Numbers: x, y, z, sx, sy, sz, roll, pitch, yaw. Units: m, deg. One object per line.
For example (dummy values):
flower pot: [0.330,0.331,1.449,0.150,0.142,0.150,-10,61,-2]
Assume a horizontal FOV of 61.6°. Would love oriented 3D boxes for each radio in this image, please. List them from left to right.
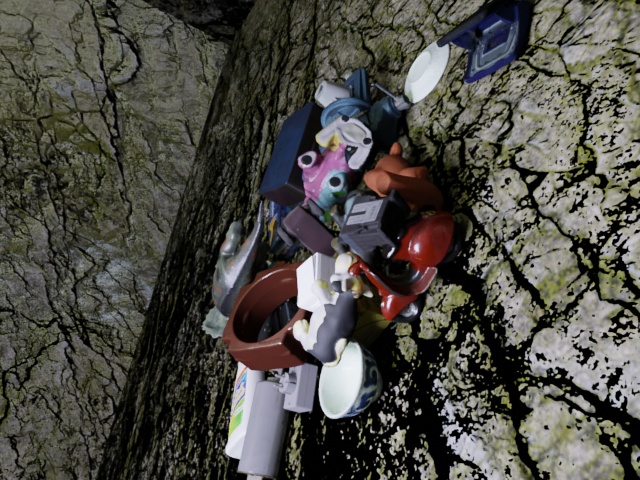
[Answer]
radio: [-0.054,-0.193,1.236,0.131,0.073,0.229,-17,49,51]

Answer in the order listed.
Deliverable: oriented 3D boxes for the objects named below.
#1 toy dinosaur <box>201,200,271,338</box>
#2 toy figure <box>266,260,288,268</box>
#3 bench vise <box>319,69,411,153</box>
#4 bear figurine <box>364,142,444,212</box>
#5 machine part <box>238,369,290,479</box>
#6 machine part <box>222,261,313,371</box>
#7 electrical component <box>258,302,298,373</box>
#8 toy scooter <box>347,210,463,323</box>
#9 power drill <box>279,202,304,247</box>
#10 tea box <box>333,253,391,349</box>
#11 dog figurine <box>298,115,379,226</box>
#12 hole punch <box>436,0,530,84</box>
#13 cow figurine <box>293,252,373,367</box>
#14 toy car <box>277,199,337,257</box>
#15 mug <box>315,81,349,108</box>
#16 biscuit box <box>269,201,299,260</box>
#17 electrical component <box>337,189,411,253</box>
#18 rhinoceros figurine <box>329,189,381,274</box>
toy dinosaur: [-0.187,0.096,1.194,0.404,0.131,0.192,108,170,-54]
toy figure: [-0.079,0.083,1.235,0.155,0.058,0.064,-146,57,-63]
bench vise: [0.086,-0.277,1.120,0.223,0.129,0.241,-38,42,44]
bear figurine: [0.117,-0.086,0.883,0.196,0.132,0.120,-121,37,-53]
machine part: [-0.102,0.362,1.031,0.079,0.079,0.243,-32,41,54]
machine part: [-0.078,0.148,1.048,0.202,0.087,0.201,-14,42,31]
electrical component: [-0.085,0.201,1.154,0.134,0.058,0.115,-58,28,23]
toy scooter: [0.117,0.028,0.777,0.183,0.135,0.075,-63,23,10]
power drill: [-0.027,-0.100,1.255,0.232,0.086,0.207,-34,46,51]
tea box: [0.056,0.099,0.928,0.098,0.068,0.170,-54,29,29]
dog figurine: [0.030,-0.114,1.049,0.191,0.109,0.219,-50,-15,-16]
hole punch: [0.264,-0.318,0.837,0.116,0.092,0.142,-46,12,-25]
cow figurine: [0.028,0.105,0.817,0.098,0.068,0.167,48,119,54]
toy car: [-0.002,-0.003,0.983,0.089,0.202,0.053,-44,45,5]
mug: [0.045,-0.319,1.250,0.080,0.107,0.110,-57,24,28]
biscuit box: [-0.091,-0.049,1.368,0.063,0.059,0.203,-49,30,37]
electrical component: [0.063,-0.023,0.756,0.119,0.047,0.075,-4,51,47]
rhinoceros figurine: [0.077,-0.026,0.939,0.073,0.112,0.190,-33,30,28]
